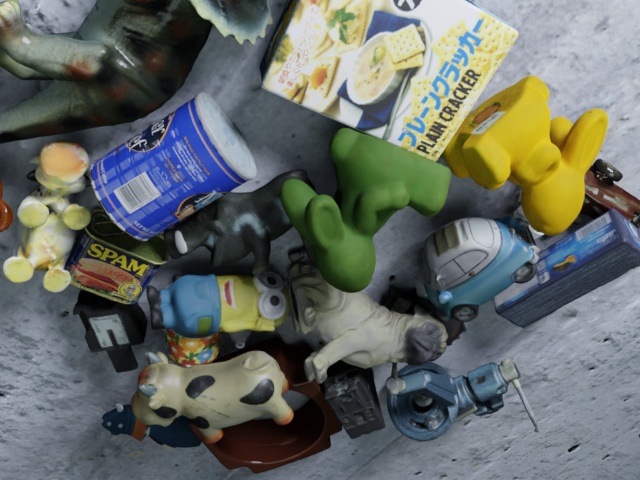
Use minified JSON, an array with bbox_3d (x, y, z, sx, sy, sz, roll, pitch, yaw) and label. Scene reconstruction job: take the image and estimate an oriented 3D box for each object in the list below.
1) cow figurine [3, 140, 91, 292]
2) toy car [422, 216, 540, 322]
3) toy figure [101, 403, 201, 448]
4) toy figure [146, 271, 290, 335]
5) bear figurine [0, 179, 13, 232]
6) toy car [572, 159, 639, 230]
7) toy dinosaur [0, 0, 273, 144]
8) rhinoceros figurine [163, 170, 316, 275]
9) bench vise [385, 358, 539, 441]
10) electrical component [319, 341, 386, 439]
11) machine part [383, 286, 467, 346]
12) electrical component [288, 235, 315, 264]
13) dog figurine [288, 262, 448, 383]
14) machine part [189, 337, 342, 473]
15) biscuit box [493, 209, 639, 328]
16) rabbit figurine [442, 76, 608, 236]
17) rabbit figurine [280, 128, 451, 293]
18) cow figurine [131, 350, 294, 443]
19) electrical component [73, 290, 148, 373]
[{"bbox_3d":[-0.294,-0.036,0.593,0.068,0.098,0.167,15,107,-30],"label":"cow figurine"},{"bbox_3d":[0.186,0.025,0.681,0.103,0.109,0.161,30,130,-28],"label":"toy car"},{"bbox_3d":[-0.256,0.285,0.831,0.154,0.064,0.058,16,158,-14],"label":"toy figure"},{"bbox_3d":[-0.127,0.080,0.690,0.180,0.089,0.082,-4,88,-17],"label":"toy figure"},{"bbox_3d":[-0.421,-0.035,0.533,0.196,0.132,0.120,-14,87,19],"label":"bear figurine"},{"bbox_3d":[0.407,-0.036,0.724,0.202,0.053,0.089,24,120,-24],"label":"toy car"},{"bbox_3d":[-0.177,-0.185,0.495,0.192,0.131,0.405,35,119,-27],"label":"toy dinosaur"},{"bbox_3d":[-0.091,-0.020,0.640,0.190,0.073,0.112,-22,126,6],"label":"rhinoceros figurine"},{"bbox_3d":[0.185,0.232,0.816,0.224,0.129,0.240,-21,146,28],"label":"bench vise"},{"bbox_3d":[0.050,0.221,0.802,0.058,0.115,0.134,-22,125,11],"label":"electrical component"},{"bbox_3d":[0.149,0.115,0.794,0.139,0.039,0.084,17,111,-17],"label":"machine part"},{"bbox_3d":[-0.001,-0.002,0.698,0.094,0.021,0.063,-19,125,5],"label":"electrical component"},{"bbox_3d":[0.063,0.097,0.721,0.191,0.121,0.172,-14,91,-13],"label":"dog figurine"},{"bbox_3d":[-0.081,0.253,0.821,0.201,0.087,0.200,-21,124,7],"label":"machine part"},{"bbox_3d":[0.332,0.043,0.729,0.062,0.059,0.202,29,131,-24],"label":"biscuit box"},{"bbox_3d":[0.245,-0.089,0.622,0.162,0.122,0.173,-41,102,-8],"label":"rabbit figurine"},{"bbox_3d":[0.042,-0.024,0.587,0.159,0.121,0.170,17,96,-35],"label":"rabbit figurine"},{"bbox_3d":[-0.143,0.189,0.674,0.195,0.086,0.127,-14,124,4],"label":"cow figurine"},{"bbox_3d":[-0.272,0.119,0.720,0.075,0.048,0.119,-12,125,-1],"label":"electrical component"}]
